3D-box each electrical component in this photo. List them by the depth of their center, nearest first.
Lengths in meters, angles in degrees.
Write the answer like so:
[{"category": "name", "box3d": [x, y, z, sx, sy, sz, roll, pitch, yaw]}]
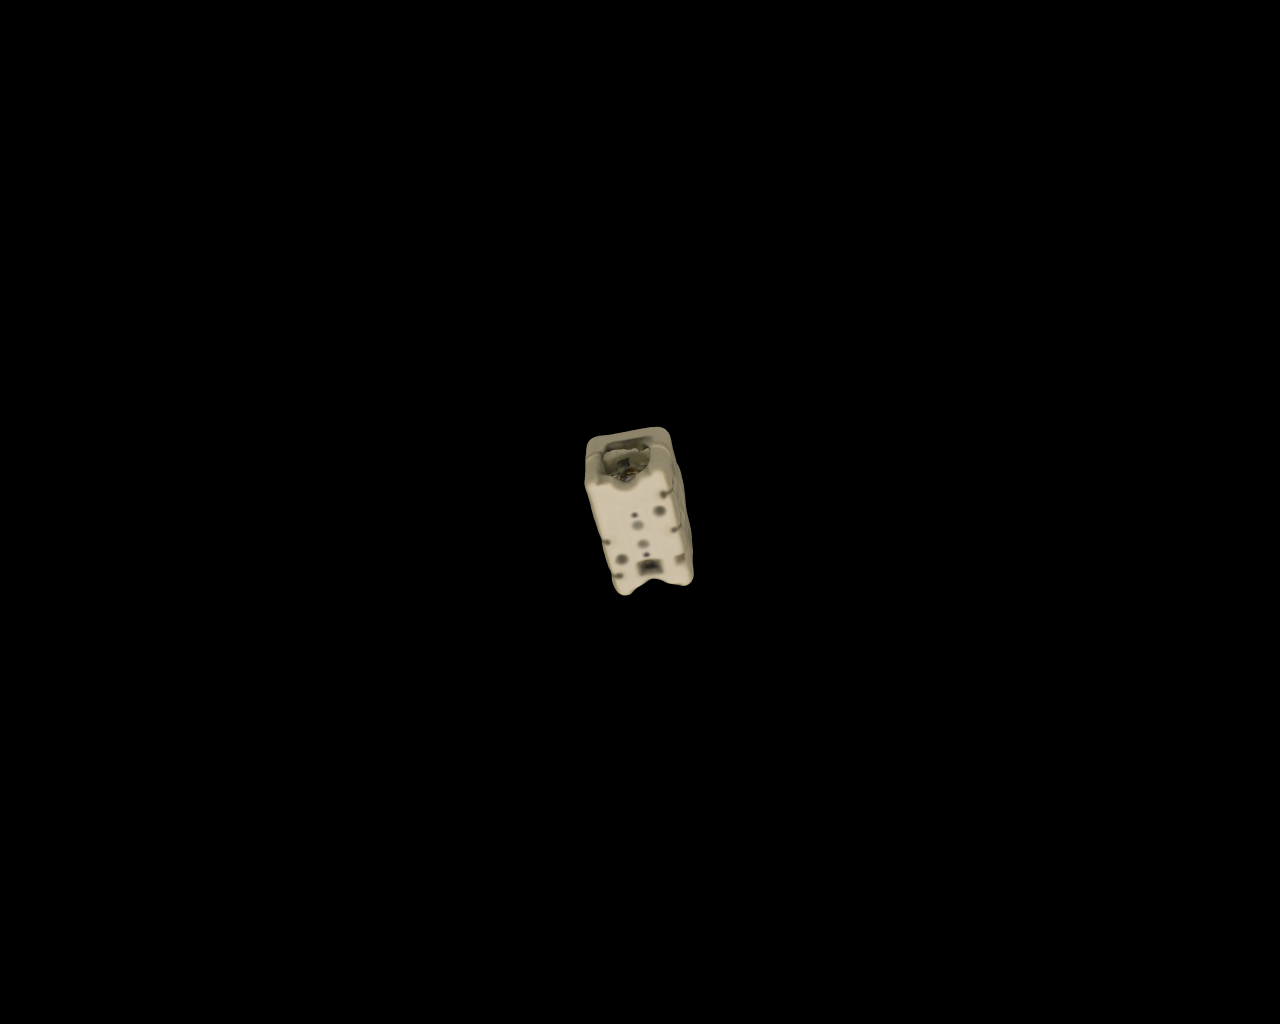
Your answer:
[{"category": "electrical component", "box3d": [0.001, -0.003, 0.650, 0.050, 0.089, 0.056, -9, 36, 7]}]
